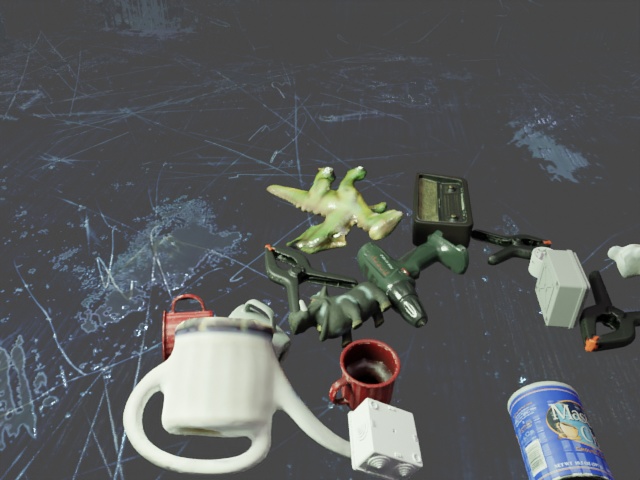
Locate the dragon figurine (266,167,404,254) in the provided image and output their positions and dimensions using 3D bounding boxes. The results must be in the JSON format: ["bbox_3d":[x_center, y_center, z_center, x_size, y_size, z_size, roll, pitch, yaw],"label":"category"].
[{"bbox_3d":[0.004,-0.059,1.172,0.410,0.120,0.248,1,34,28],"label":"dragon figurine"}]

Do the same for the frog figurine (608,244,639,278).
[{"bbox_3d":[0.687,0.044,1.050,0.136,0.121,0.162,22,16,-30],"label":"frog figurine"}]

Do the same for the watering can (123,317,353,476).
[{"bbox_3d":[-0.105,0.225,0.765,0.348,0.102,0.229,3,62,-7],"label":"watering can"}]
